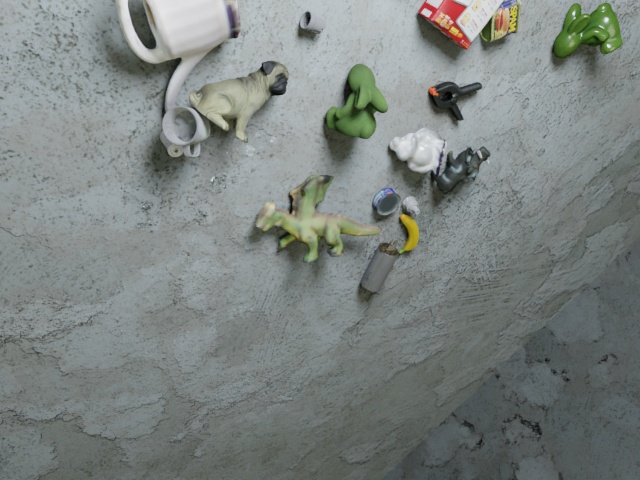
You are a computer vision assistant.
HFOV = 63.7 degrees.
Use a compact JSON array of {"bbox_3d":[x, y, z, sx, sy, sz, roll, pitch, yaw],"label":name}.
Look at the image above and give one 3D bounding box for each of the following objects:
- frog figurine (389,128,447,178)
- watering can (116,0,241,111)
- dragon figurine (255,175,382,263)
[{"bbox_3d":[0.279,-0.262,1.500,0.159,0.126,0.134,13,139,4],"label":"frog figurine"},{"bbox_3d":[-0.259,-0.401,1.008,0.225,0.106,0.340,-24,151,-12],"label":"watering can"},{"bbox_3d":[0.005,-0.074,1.480,0.413,0.124,0.237,-15,127,-23],"label":"dragon figurine"}]
